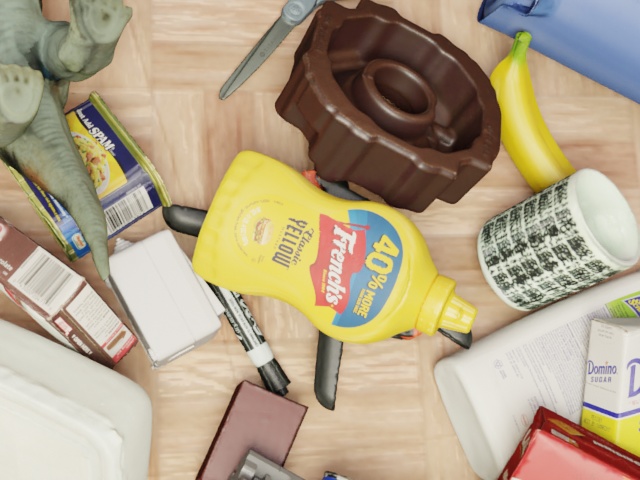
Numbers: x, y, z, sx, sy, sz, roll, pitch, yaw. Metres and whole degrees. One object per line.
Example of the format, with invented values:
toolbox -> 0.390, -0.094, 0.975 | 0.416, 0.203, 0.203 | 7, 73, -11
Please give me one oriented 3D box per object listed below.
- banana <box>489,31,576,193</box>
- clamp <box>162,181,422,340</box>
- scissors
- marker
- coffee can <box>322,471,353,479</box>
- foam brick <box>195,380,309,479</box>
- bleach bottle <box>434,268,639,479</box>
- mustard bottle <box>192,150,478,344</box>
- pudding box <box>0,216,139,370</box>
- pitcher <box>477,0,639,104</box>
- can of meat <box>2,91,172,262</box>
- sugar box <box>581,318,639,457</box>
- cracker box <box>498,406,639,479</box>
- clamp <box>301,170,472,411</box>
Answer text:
banana -> 0.182, -0.065, 0.842 | 0.037, 0.070, 0.198 | -32, 94, -18
clamp -> -0.005, 0.001, 0.810 | 0.164, 0.036, 0.210 | -36, 86, -12
scissors -> -0.027, -0.202, 0.865 | 0.201, 0.016, 0.096 | -36, 84, -16
marker -> -0.056, 0.062, 0.786 | 0.020, 0.020, 0.121 | -30, 93, -15
coffee can -> 0.017, 0.244, 0.723 | 0.103, 0.103, 0.140 | 29, 74, -2
foam brick -> -0.049, 0.146, 0.760 | 0.051, 0.053, 0.078 | 25, 75, -4
bleach bottle -> 0.217, 0.088, 0.816 | 0.250, 0.068, 0.102 | -21, 86, -17
mustard bottle -> 0.015, 0.016, 0.722 | 0.192, 0.058, 0.096 | 24, 91, 12
pudding box -> -0.185, 0.034, 0.721 | 0.114, 0.090, 0.039 | 33, 74, 31
pitcher -> 0.262, -0.183, 0.861 | 0.242, 0.145, 0.149 | 29, 86, -6
can of meat -> -0.170, -0.045, 0.771 | 0.084, 0.057, 0.102 | -34, 63, -13
sugar box -> 0.235, 0.145, 0.769 | 0.093, 0.048, 0.176 | 1, 98, -27
cracker box -> 0.168, 0.244, 0.712 | 0.164, 0.072, 0.214 | 28, 102, 7
clamp -> 0.035, 0.027, 0.771 | 0.120, 0.039, 0.171 | -15, 86, -8
